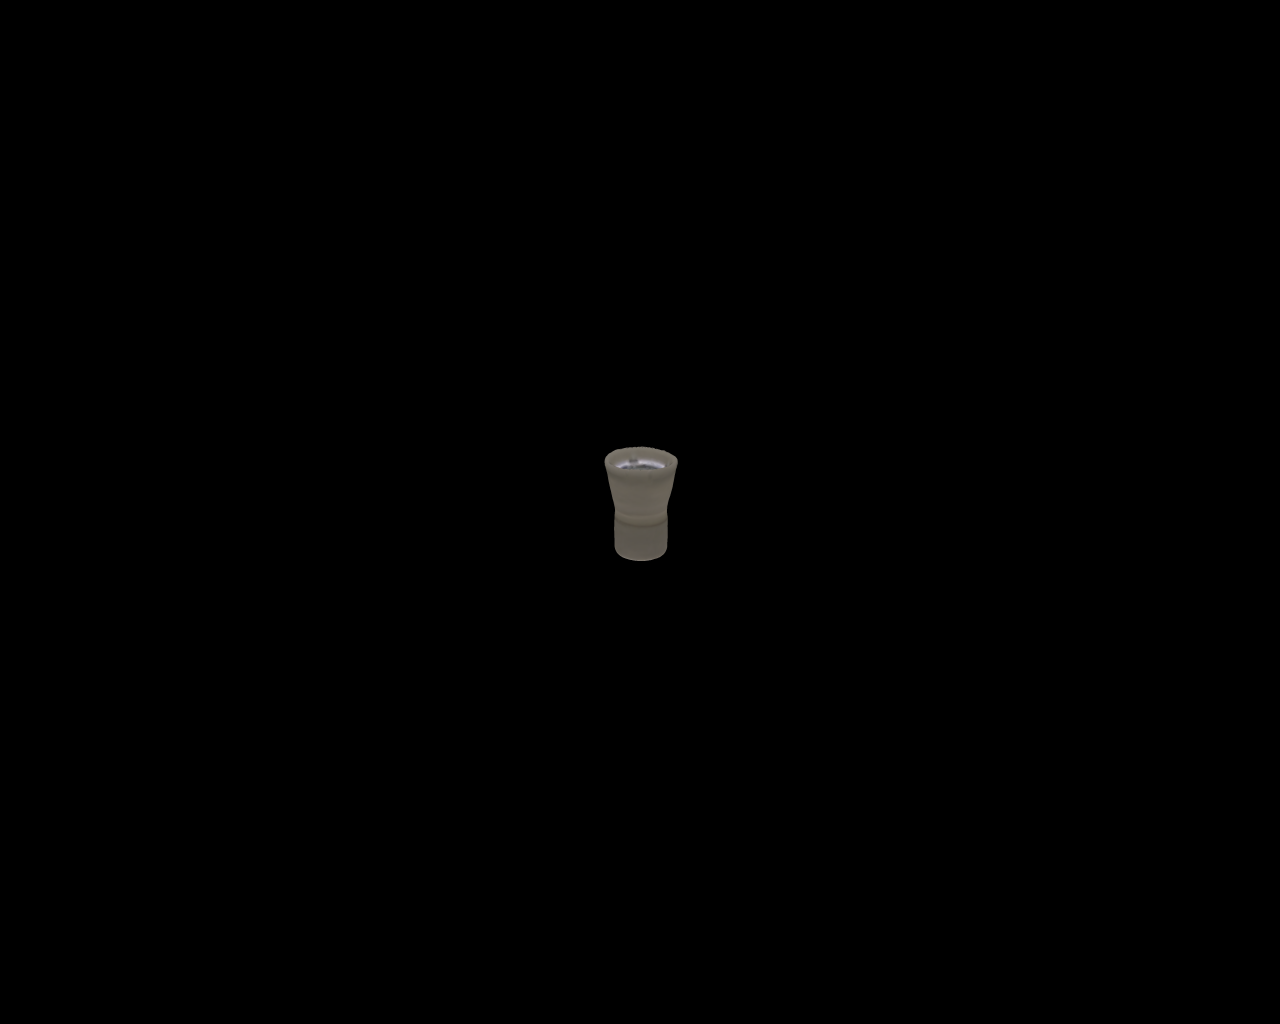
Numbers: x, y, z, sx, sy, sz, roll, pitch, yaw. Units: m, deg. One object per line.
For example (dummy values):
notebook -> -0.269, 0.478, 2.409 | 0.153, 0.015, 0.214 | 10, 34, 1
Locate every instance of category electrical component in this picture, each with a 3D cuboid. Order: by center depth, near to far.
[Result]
electrical component -> 0.001, -0.003, 0.650 | 0.044, 0.065, 0.044 | 0, 24, 0
